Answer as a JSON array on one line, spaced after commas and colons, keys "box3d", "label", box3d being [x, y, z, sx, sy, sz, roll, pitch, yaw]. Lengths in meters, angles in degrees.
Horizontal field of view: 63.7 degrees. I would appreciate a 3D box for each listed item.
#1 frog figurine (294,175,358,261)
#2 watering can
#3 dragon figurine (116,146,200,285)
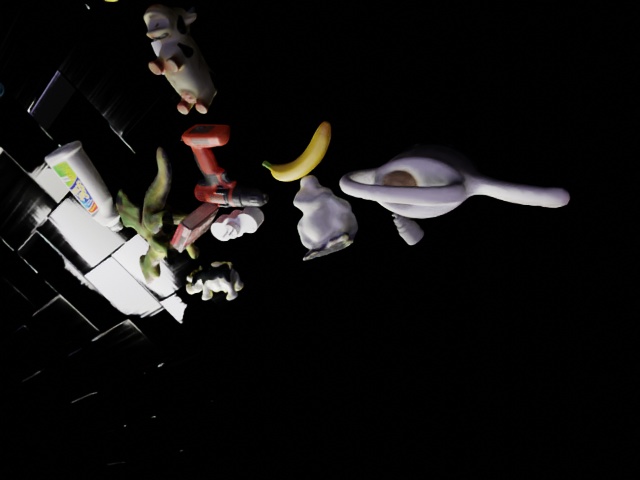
[{"box3d": [0.003, -0.054, 1.070, 0.135, 0.123, 0.161, -37, 67, 49], "label": "frog figurine"}, {"box3d": [0.210, -0.093, 0.835, 0.348, 0.227, 0.102, 6, 110, 22], "label": "watering can"}, {"box3d": [-0.429, -0.059, 1.277, 0.244, 0.124, 0.402, 15, 122, 27], "label": "dragon figurine"}]
